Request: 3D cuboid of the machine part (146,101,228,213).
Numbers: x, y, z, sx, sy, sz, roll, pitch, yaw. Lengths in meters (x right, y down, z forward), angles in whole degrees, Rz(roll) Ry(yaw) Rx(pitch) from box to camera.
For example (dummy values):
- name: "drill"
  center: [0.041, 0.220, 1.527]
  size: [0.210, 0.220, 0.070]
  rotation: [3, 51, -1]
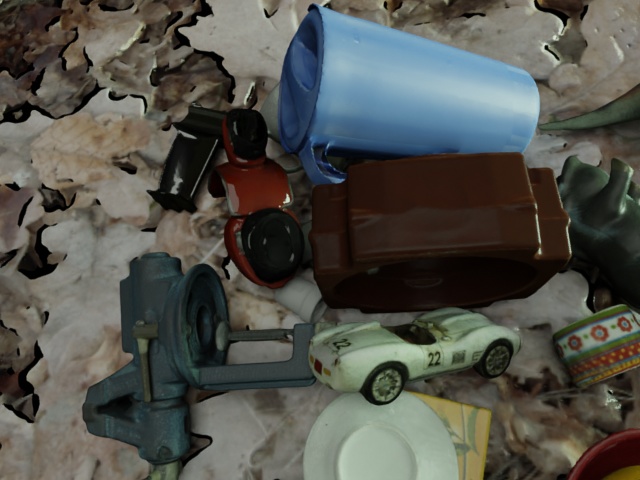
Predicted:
- name: "machine part"
  center: [-0.146, -0.097, 0.629]
  size: [0.084, 0.039, 0.139]
  rotation: [20, 72, 8]

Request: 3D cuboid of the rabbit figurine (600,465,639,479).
- name: "rabbit figurine"
  center: [0.278, 0.224, 0.366]
  size: [0.162, 0.121, 0.173]
  rotation: [-38, 52, -10]

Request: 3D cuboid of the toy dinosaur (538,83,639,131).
- name: "toy dinosaur"
  center: [0.451, -0.151, 0.539]
  size: [0.405, 0.131, 0.192]
  rotation: [15, 49, 21]

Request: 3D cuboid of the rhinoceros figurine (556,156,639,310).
- name: "rhinoceros figurine"
  center: [0.263, -0.016, 0.516]
  size: [0.112, 0.073, 0.190]
  rotation: [-51, 58, 17]

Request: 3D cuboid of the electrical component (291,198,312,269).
- name: "electrical component"
  center: [-0.001, -0.002, 0.585]
  size: [0.063, 0.021, 0.094]
  rotation: [-28, 69, -4]

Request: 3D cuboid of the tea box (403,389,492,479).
- name: "tea box"
  center: [0.086, 0.223, 0.469]
  size: [0.098, 0.068, 0.169]
  rotation: [9, 73, 11]

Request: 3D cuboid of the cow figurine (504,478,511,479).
- name: "cow figurine"
  center: [0.155, 0.237, 0.403]
  size: [0.068, 0.167, 0.098]
  rotation: [-4, 71, 11]

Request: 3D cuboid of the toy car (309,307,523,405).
- name: "toy car"
  center: [0.089, 0.096, 0.477]
  size: [0.202, 0.074, 0.056]
  rotation: [-6, 103, -25]

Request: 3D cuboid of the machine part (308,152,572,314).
- name: "machine part"
  center: [0.096, 0.003, 0.476]
  size: [0.202, 0.200, 0.087]
  rotation: [-3, 70, 6]

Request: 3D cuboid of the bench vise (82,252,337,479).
- name: "bench vise"
  center: [-0.101, 0.118, 0.506]
  size: [0.241, 0.128, 0.223]
  rotation: [-5, 72, 9]

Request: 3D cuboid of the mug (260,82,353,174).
- name: "mug"
  center: [-0.012, -0.118, 0.598]
  size: [0.107, 0.080, 0.109]
  rotation: [37, 70, 8]

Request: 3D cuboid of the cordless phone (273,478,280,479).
- name: "cordless phone"
  center: [-0.066, 0.257, 0.414]
  size: [0.146, 0.184, 0.089]
  rotation: [-41, 67, -8]

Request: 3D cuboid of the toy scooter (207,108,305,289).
- name: "toy scooter"
  center: [-0.076, -0.036, 0.566]
  size: [0.075, 0.135, 0.183]
  rotation: [-12, 86, -25]
